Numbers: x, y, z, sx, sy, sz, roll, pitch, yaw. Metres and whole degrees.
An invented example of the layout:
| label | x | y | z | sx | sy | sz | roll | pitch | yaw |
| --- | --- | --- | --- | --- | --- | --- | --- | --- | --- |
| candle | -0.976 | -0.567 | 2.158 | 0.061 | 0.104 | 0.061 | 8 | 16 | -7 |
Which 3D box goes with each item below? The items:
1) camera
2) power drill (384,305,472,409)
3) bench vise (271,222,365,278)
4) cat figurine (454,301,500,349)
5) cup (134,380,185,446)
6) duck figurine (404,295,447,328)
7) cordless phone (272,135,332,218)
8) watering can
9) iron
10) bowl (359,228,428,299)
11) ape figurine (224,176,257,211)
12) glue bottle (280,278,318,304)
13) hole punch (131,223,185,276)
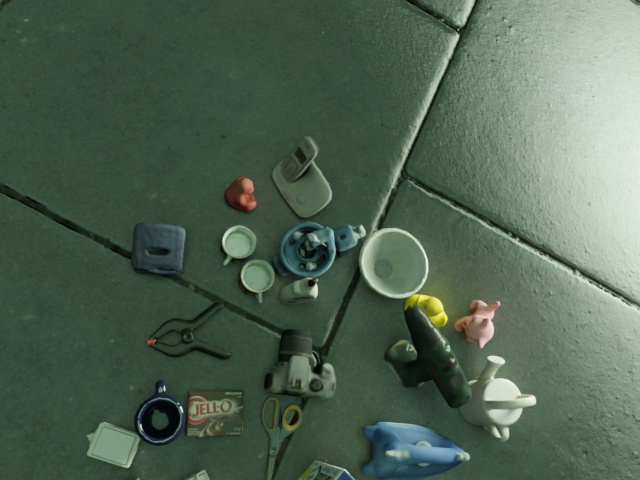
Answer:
| label | x | y | z | sx | sy | sz | roll | pitch | yaw |
| --- | --- | --- | --- | --- | --- | --- | --- | --- | --- |
| camera | -0.036 | 0.260 | 1.202 | 0.143 | 0.100 | 0.137 | 9 | 72 | -13 |
| power drill | 0.218 | 0.252 | 1.219 | 0.076 | 0.208 | 0.229 | -34 | 85 | -22 |
| bench vise | 0.004 | -0.005 | 1.226 | 0.208 | 0.219 | 0.121 | -39 | 87 | -22 |
| cat figurine | 0.375 | 0.192 | 1.330 | 0.067 | 0.117 | 0.128 | 43 | 68 | 0 |
| cup | -0.309 | 0.333 | 1.106 | 0.092 | 0.094 | 0.118 | -1 | 74 | -16 |
| duck figurine | 0.255 | 0.161 | 1.322 | 0.104 | 0.086 | 0.077 | 33 | 68 | -4 |
| cordless phone | -0.027 | -0.143 | 1.277 | 0.094 | 0.185 | 0.147 | -35 | 86 | -22 |
| watering can | 0.386 | 0.346 | 1.247 | 0.101 | 0.193 | 0.173 | -24 | 82 | -21 |
| iron | 0.221 | 0.448 | 1.198 | 0.259 | 0.141 | 0.118 | 7 | 72 | -14 |
| bowl | 0.161 | 0.061 | 1.330 | 0.168 | 0.074 | 0.167 | 4 | 73 | -15 |
| ape figurine | -0.172 | -0.109 | 1.275 | 0.076 | 0.092 | 0.078 | 2 | 74 | -15 |
| glue bottle | -0.033 | 0.103 | 1.209 | 0.078 | 0.173 | 0.037 | -5 | 75 | -17 |
| hole punch | -0.334 | 0.021 | 1.192 | 0.109 | 0.091 | 0.101 | 4 | 73 | -14 |
